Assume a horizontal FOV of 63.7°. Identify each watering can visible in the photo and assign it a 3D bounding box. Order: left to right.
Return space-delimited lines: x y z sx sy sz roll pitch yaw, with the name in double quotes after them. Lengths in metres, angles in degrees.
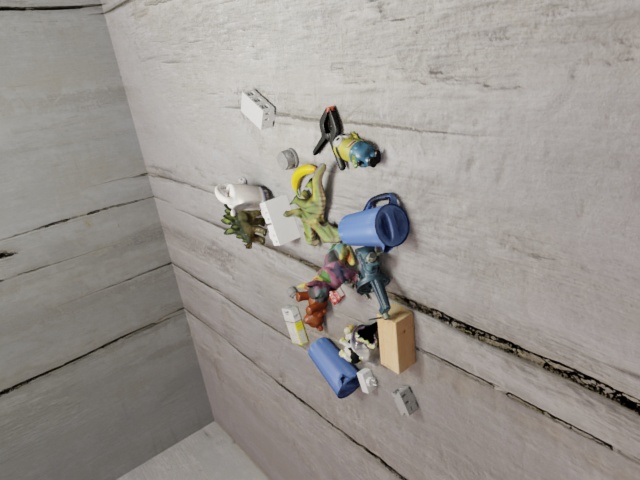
-0.315 -0.164 2.149 0.353 0.224 0.102 -129 47 -56 "watering can"

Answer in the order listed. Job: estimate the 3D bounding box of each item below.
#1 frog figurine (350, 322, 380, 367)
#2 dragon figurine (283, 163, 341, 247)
0.172 0.393 1.899 0.141 0.123 0.155 -98 4 -48 "frog figurine"
0.006 -0.095 1.896 0.243 0.124 0.403 46 147 2 "dragon figurine"
